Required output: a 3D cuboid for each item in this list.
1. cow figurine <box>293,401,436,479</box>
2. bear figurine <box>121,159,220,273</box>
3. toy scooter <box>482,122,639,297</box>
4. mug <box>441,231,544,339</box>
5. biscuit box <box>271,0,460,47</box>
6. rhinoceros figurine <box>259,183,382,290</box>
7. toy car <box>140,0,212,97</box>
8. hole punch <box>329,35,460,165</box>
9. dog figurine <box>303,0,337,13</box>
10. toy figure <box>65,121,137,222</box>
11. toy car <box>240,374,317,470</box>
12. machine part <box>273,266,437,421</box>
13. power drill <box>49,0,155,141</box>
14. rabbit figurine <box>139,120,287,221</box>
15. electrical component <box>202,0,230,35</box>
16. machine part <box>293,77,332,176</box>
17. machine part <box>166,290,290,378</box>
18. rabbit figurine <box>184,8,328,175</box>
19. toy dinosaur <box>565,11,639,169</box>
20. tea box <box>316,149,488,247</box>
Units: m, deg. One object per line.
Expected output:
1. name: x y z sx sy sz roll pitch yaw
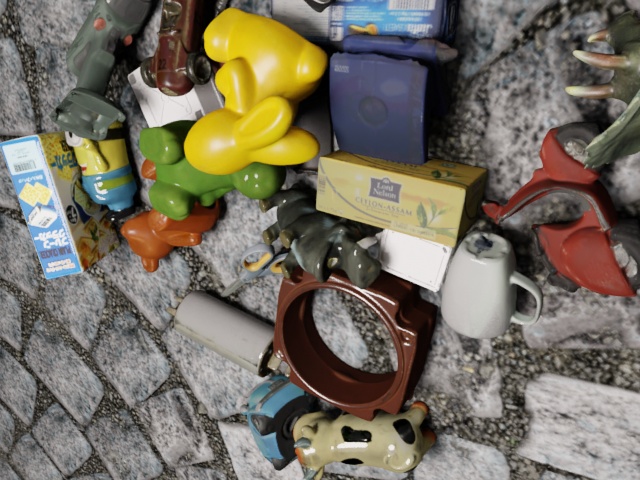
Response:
1. cow figurine: 0.049 0.281 0.752 0.195 0.127 0.085 -4 104 30
2. bear figurine: -0.249 -0.032 0.814 0.196 0.132 0.120 -23 69 31
3. toy scooter: 0.246 -0.018 0.548 0.135 0.075 0.183 -24 93 36
4. mug: 0.185 0.049 0.584 0.110 0.081 0.107 23 140 34
5. biscuit box: 0.046 -0.242 0.587 0.203 0.063 0.059 13 114 26
6. rhinoceros figurine: -0.001 -0.002 0.665 0.191 0.112 0.073 44 144 44
7. toy car: -0.172 -0.278 0.660 0.089 0.053 0.202 7 90 31
8. hole punch: 0.069 -0.146 0.562 0.142 0.092 0.115 18 160 28
9. dog figurine: -0.034 -0.335 0.566 0.191 0.121 0.172 18 85 16
10. toy figure: -0.343 -0.122 0.860 0.082 0.089 0.180 0 117 33
11. toy car: -0.067 0.272 0.844 0.103 0.109 0.161 27 135 46
12. machine part: 0.040 0.126 0.721 0.201 0.087 0.201 21 117 23
13. power drill: -0.289 -0.252 0.724 0.232 0.086 0.207 -22 61 42
14. rabbit figurine: -0.114 -0.088 0.684 0.170 0.159 0.121 13 115 22
15. electrical component: -0.153 -0.299 0.710 0.063 0.021 0.094 43 124 9
16. machine part: -0.017 -0.150 0.678 0.084 0.039 0.138 -6 104 24
17. machine part: -0.141 0.144 0.844 0.243 0.079 0.079 21 118 23
18. rabbit figurine: -0.069 -0.137 0.579 0.163 0.121 0.173 35 85 31
19. toy dinosaur: 0.329 -0.008 0.436 0.192 0.131 0.404 -14 93 11
20. tea box: 0.091 -0.057 0.611 0.170 0.098 0.068 15 117 24
